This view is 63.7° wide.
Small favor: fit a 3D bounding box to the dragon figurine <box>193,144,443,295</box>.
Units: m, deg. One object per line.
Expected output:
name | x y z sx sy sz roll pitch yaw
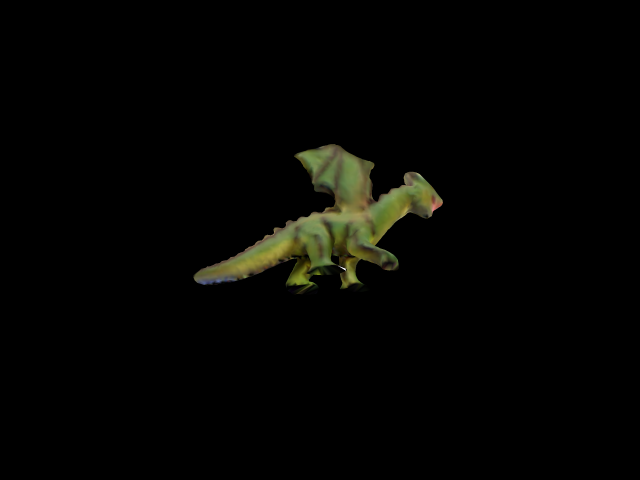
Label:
dragon figurine | 0.003 -0.043 0.850 0.410 0.247 0.120 0 -23 0
